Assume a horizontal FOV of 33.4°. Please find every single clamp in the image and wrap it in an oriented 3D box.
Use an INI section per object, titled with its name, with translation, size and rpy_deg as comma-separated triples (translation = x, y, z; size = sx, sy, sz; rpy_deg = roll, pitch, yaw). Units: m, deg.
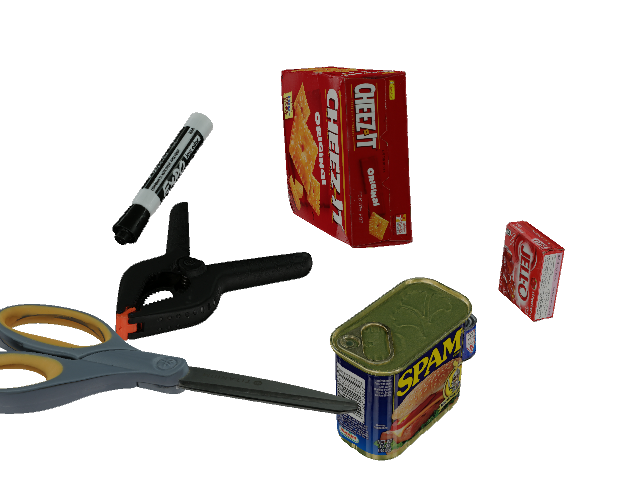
[clamp]
translation = -0.131, 0.030, 1.017
size = 0.165, 0.036, 0.209
rpy_deg = 26, 37, 28

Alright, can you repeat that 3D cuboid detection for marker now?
[marker]
translation = -0.111, -0.044, 0.756
size = 0.020, 0.121, 0.020
rpy_deg = 19, -34, 14

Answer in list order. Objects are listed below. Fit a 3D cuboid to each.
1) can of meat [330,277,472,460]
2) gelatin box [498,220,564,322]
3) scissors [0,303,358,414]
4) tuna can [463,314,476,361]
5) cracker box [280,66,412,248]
[can of meat]
translation = 0.055, 0.088, 0.725
size = 0.058, 0.084, 0.101
rpy_deg = 28, 44, 34
[gelatin box]
translation = 0.231, 0.033, 1.177
size = 0.030, 0.089, 0.073
rpy_deg = -10, 30, -21
[scissors]
translation = -0.092, 0.072, 0.517
size = 0.202, 0.016, 0.096
rpy_deg = 16, 29, 27
[tuna can]
translation = 0.105, 0.090, 1.012
size = 0.086, 0.034, 0.086
rpy_deg = -2, 13, 0
[cracker box]
translation = 0.021, -0.092, 1.088
size = 0.072, 0.164, 0.214
rpy_deg = -7, 12, -16
